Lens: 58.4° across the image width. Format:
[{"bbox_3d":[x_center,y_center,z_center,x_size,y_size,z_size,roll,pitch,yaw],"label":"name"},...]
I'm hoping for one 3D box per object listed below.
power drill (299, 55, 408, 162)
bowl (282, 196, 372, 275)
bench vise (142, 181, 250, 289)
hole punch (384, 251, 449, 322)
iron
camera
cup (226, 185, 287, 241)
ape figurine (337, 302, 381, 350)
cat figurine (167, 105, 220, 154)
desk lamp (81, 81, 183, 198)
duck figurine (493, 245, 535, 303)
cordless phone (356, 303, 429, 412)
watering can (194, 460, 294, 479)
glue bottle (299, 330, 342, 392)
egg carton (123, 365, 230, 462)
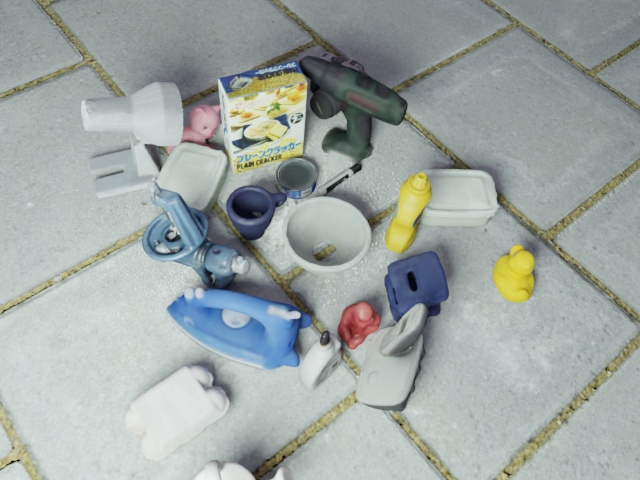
[{"bbox_3d":[0.059,-0.264,1.182,0.229,0.208,0.076,18,58,7],"label":"power drill"},{"bbox_3d":[0.010,0.004,1.086,0.167,0.075,0.167,3,57,-4],"label":"bowl"},{"bbox_3d":[-0.216,-0.015,0.991,0.207,0.220,0.121,8,57,0],"label":"bench vise"},{"bbox_3d":[0.173,0.085,1.040,0.101,0.091,0.108,-6,58,-9],"label":"hole punch"},{"bbox_3d":[-0.145,0.124,0.956,0.258,0.141,0.119,14,57,4],"label":"iron"},{"bbox_3d":[0.029,-0.348,1.296,0.143,0.101,0.137,36,61,17],"label":"camera"},{"bbox_3d":[-0.119,-0.048,1.095,0.118,0.095,0.091,-20,62,-17],"label":"cup"},{"bbox_3d":[0.069,0.138,0.996,0.078,0.092,0.076,-3,58,-7],"label":"ape figurine"},{"bbox_3d":[-0.261,-0.237,1.189,0.128,0.118,0.067,-9,59,-11],"label":"cat figurine"},{"bbox_3d":[-0.357,-0.196,1.097,0.203,0.213,0.117,-17,61,-15],"label":"desk lamp"},{"bbox_3d":[0.375,0.059,1.078,0.077,0.086,0.104,1,58,-4],"label":"duck figurine"},{"bbox_3d":[0.123,0.186,0.915,0.094,0.185,0.147,16,58,5],"label":"cordless phone"},{"bbox_3d":[-0.124,0.353,0.781,0.173,0.194,0.100,-32,66,-23],"label":"watering can"},{"bbox_3d":[0.004,0.183,0.913,0.078,0.173,0.037,-38,68,-25],"label":"glue bottle"},{"bbox_3d":[-0.225,0.268,0.900,0.150,0.069,0.107,-33,66,-23],"label":"egg carton"}]
